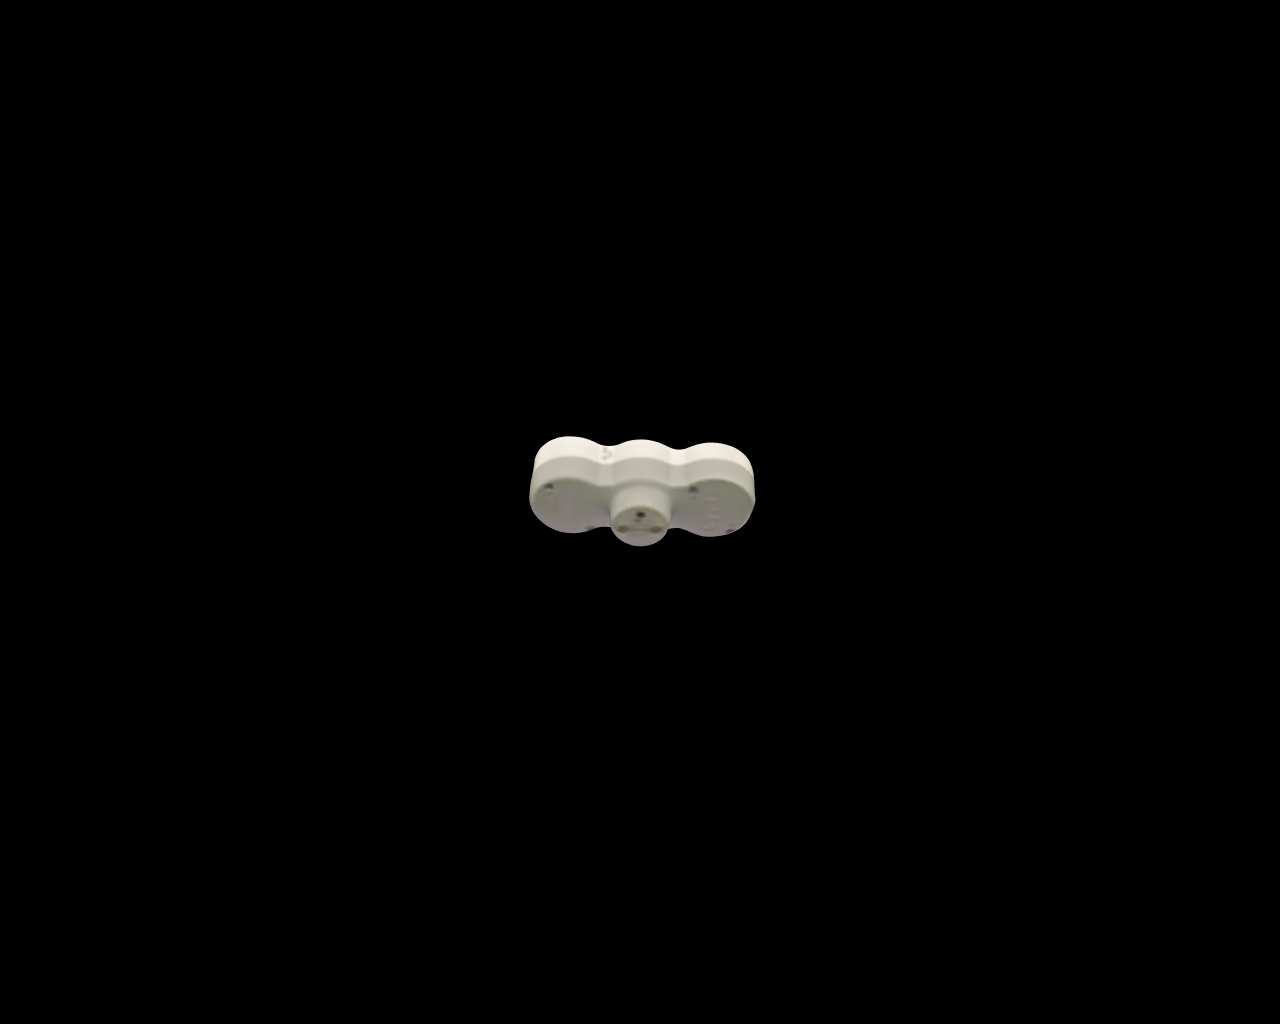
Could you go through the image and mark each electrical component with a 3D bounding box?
[{"bbox_3d":[0.001,-0.003,0.650,0.138,0.052,0.074,2,43,2],"label":"electrical component"}]
